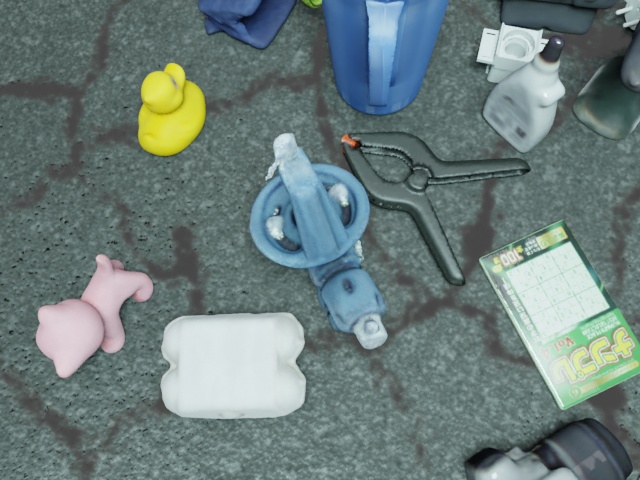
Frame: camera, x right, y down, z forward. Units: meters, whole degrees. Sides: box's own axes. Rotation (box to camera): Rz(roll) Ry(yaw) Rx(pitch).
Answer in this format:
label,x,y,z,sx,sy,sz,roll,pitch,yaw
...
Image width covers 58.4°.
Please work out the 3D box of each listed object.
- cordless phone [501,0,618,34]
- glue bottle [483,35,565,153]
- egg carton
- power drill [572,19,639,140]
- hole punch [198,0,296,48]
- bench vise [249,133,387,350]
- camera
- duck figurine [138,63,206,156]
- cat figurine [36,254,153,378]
label,x,y,z,sx,sy,sz,roll,pitch,yaw
cordless phone,0.279,-0.324,0.635,0.147,0.185,0.094,5,75,5
glue bottle,0.221,-0.157,0.599,0.037,0.173,0.078,-38,76,-7
egg carton,-0.089,0.130,0.592,0.150,0.069,0.107,-3,75,2
power drill,0.342,-0.191,0.583,0.075,0.208,0.230,37,80,12
hole punch,-0.093,-0.307,0.700,0.101,0.091,0.109,26,78,10
bench vise,0.014,-0.006,0.545,0.121,0.220,0.207,-44,77,-8
camera,0.228,0.241,0.528,0.137,0.101,0.143,-32,75,-5
duck figurine,-0.181,-0.156,0.667,0.077,0.086,0.105,22,77,9
cat figurine,-0.241,0.074,0.591,0.067,0.118,0.128,20,77,9
